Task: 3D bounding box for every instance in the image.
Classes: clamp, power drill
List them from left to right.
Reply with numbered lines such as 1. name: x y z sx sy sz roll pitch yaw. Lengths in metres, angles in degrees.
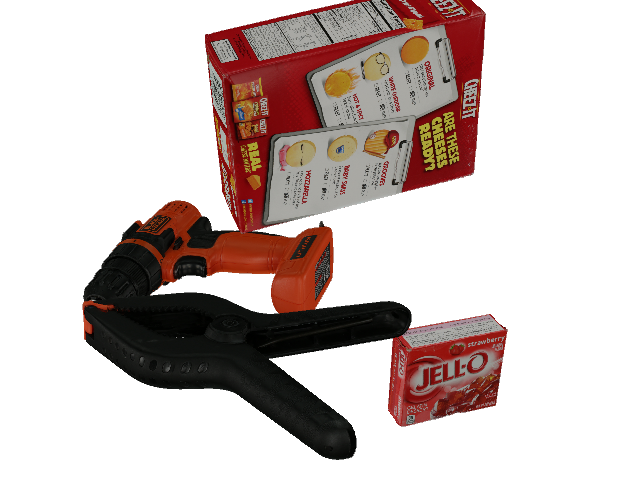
1. power drill: -0.093 0.025 0.932 0.188 0.057 0.184 9 30 15
2. clamp: -0.049 0.064 0.678 0.210 0.036 0.164 12 25 20

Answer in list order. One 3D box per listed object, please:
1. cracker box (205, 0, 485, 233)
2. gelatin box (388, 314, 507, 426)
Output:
1. cracker box: 0.020 -0.109 0.871 0.213 0.164 0.072 -16 45 -12
2. gelatin box: 0.099 0.102 0.836 0.089 0.073 0.030 -9 30 -21
